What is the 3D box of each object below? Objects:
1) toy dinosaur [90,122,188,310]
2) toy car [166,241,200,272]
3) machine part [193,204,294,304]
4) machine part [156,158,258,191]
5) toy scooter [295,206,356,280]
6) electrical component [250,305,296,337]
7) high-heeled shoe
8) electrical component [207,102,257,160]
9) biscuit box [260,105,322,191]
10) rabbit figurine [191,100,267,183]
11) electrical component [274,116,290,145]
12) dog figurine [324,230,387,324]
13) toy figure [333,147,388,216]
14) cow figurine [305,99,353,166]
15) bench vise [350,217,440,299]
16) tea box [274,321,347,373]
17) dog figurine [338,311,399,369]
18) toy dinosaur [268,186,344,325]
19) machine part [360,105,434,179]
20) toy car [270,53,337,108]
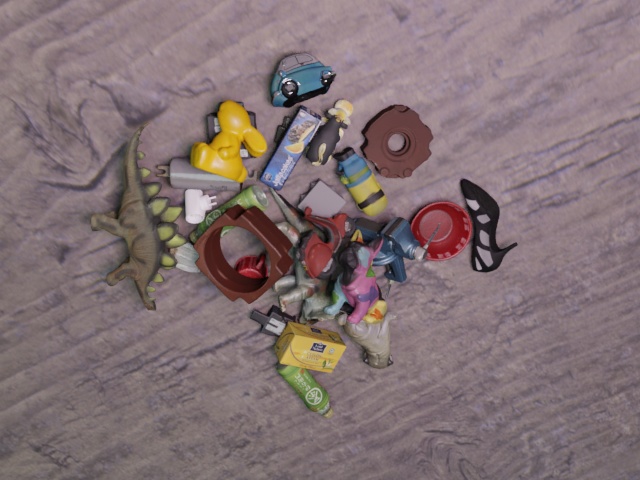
[{"bbox_3d":[-0.428,-0.037,1.279,0.199,0.105,0.470,-6,112,-1],"label":"toy dinosaur"},{"bbox_3d":[-0.384,0.021,1.374,0.202,0.056,0.073,23,107,-10],"label":"toy car"},{"bbox_3d":[-0.179,0.032,1.267,0.201,0.087,0.201,46,120,-3],"label":"machine part"},{"bbox_3d":[-0.274,-0.158,1.306,0.243,0.079,0.079,3,109,-4],"label":"machine part"},{"bbox_3d":[-0.003,-0.004,1.292,0.135,0.075,0.184,36,73,-20],"label":"toy scooter"},{"bbox_3d":[-0.132,0.220,1.462,0.119,0.048,0.074,25,106,-10],"label":"electrical component"},{"bbox_3d":[0.405,-0.032,1.406,0.145,0.086,0.248,-36,90,41],"label":"high-heeled shoe"},{"bbox_3d":[-0.208,-0.261,1.284,0.115,0.058,0.134,0,109,-5],"label":"electrical component"},{"bbox_3d":[-0.071,-0.217,1.280,0.059,0.063,0.202,28,108,-12],"label":"biscuit box"},{"bbox_3d":[-0.200,-0.224,1.211,0.162,0.122,0.173,14,90,-11],"label":"rabbit figurine"},{"bbox_3d":[-0.076,-0.251,1.313,0.063,0.021,0.094,17,107,-9],"label":"electrical component"},{"bbox_3d":[0.105,0.090,1.301,0.191,0.109,0.219,8,101,-47],"label":"dog figurine"},{"bbox_3d":[0.100,-0.140,1.326,0.082,0.089,0.180,-26,111,14],"label":"toy figure"},{"bbox_3d":[0.022,-0.255,1.277,0.068,0.098,0.167,27,106,-5],"label":"cow figurine"},{"bbox_3d":[0.183,0.034,1.357,0.224,0.129,0.240,12,142,30],"label":"bench vise"},{"bbox_3d":[-0.027,0.291,1.457,0.169,0.068,0.098,17,110,-28],"label":"tea box"},{"bbox_3d":[0.121,0.271,1.450,0.172,0.121,0.190,1,110,-10],"label":"dog figurine"},{"bbox_3d":[-0.031,0.051,1.379,0.192,0.131,0.404,-7,103,-18],"label":"toy dinosaur"},{"bbox_3d":[0.188,-0.238,1.314,0.179,0.056,0.179,-1,108,-3],"label":"machine part"},{"bbox_3d":[-0.048,-0.374,1.231,0.162,0.109,0.103,-23,91,-4],"label":"toy car"}]
